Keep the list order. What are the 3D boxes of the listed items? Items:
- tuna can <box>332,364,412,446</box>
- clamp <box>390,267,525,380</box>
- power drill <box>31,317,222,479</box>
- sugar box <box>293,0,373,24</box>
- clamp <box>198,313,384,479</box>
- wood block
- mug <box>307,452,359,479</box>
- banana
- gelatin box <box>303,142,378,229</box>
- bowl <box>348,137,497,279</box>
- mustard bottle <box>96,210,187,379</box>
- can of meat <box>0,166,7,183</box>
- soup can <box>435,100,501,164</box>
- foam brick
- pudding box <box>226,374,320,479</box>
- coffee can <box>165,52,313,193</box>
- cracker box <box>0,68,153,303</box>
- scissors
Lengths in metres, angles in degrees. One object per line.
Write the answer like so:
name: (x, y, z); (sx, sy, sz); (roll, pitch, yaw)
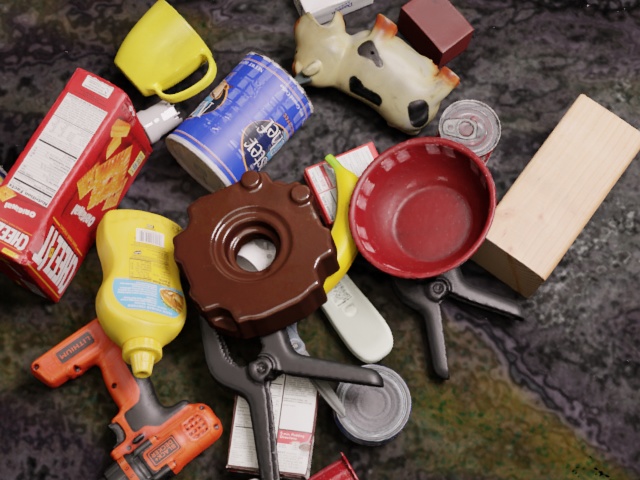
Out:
tuna can: (0.056, 0.179, 1.158); (0.086, 0.034, 0.086); (0, 73, -1)
clamp: (0.144, 0.057, 1.193); (0.120, 0.039, 0.171); (-27, 76, -10)
power drill: (-0.225, 0.190, 1.138); (0.184, 0.057, 0.188); (-36, 80, -14)
sugar box: (-0.010, -0.355, 1.308); (0.093, 0.048, 0.176); (-24, 74, -8)
clamp: (-0.060, 0.148, 1.122); (0.210, 0.036, 0.164); (37, 84, 19)
wood block: (0.264, -0.048, 1.200); (0.090, 0.091, 0.206); (36, 76, 9)
mug: (0.018, 0.290, 1.104); (0.081, 0.093, 0.117); (-31, 113, -5)
banana: (0.011, 0.002, 1.175); (0.070, 0.037, 0.197); (14, 69, 14)
gelatin box: (0.035, -0.062, 1.231); (0.089, 0.030, 0.073); (-23, 77, -7)
bowl: (0.115, -0.027, 1.148); (0.162, 0.055, 0.162); (-8, 67, 19)
mustard bottle: (-0.190, 0.060, 1.138); (0.096, 0.058, 0.191); (15, 48, -28)
can of meat: (-0.377, -0.031, 1.200); (0.102, 0.057, 0.084); (-42, 81, -11)
soup can: (0.162, -0.108, 1.208); (0.068, 0.102, 0.068); (0, 73, -1)
foam brick: (0.138, -0.254, 1.278); (0.053, 0.051, 0.078); (-36, 77, -12)
pudding box: (-0.050, 0.197, 1.148); (0.090, 0.039, 0.113); (7, 70, 3)
coffee can: (-0.091, -0.128, 1.209); (0.103, 0.103, 0.140); (39, 76, 10)
cracker box: (-0.271, -0.053, 1.152); (0.072, 0.164, 0.213); (26, 74, 8)
scissors: (-0.018, 0.100, 1.166); (0.202, 0.016, 0.096); (36, 67, 23)
